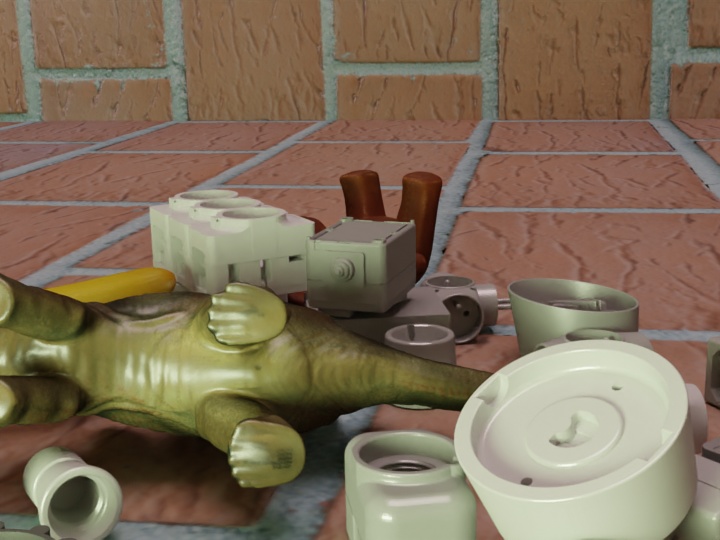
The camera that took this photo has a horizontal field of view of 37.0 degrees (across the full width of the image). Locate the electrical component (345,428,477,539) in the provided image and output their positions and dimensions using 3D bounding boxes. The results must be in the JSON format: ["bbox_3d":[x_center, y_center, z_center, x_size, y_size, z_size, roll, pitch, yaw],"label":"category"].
[{"bbox_3d":[0.024,0.118,0.541,0.054,0.059,0.095,-3,14,-8],"label":"electrical component"}]

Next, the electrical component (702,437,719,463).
[{"bbox_3d":[0.279,0.105,0.571,0.186,0.060,0.105,-11,17,-36],"label":"electrical component"}]

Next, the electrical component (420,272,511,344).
[{"bbox_3d":[0.095,0.030,0.926,0.079,0.044,0.077,-3,14,-7],"label":"electrical component"}]

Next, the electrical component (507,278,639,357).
[{"bbox_3d":[0.166,0.038,0.834,0.099,0.064,0.099,-5,3,0],"label":"electrical component"}]

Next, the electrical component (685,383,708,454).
[{"bbox_3d":[0.171,0.098,0.645,0.077,0.043,0.079,-2,14,-4],"label":"electrical component"}]

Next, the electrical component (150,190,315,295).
[{"bbox_3d":[-0.107,-0.024,0.883,0.089,0.061,0.150,-8,15,-27],"label":"electrical component"}]

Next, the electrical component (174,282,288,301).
[{"bbox_3d":[-0.123,0.033,0.909,0.113,0.057,0.078,7,16,31],"label":"electrical component"}]

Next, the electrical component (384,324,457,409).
[{"bbox_3d":[0.043,0.068,0.771,0.055,0.047,0.055,-1,14,0],"label":"electrical component"}]

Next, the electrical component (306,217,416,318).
[{"bbox_3d":[0.000,0.000,0.800,0.062,0.061,0.096,4,15,19],"label":"electrical component"}]

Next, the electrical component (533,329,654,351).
[{"bbox_3d":[0.170,0.072,0.745,0.077,0.044,0.079,-5,14,-16],"label":"electrical component"}]

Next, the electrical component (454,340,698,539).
[{"bbox_3d":[0.105,0.090,0.505,0.108,0.060,0.108,-17,29,10],"label":"electrical component"}]

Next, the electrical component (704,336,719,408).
[{"bbox_3d":[0.290,0.074,0.725,0.076,0.047,0.083,-6,14,-21],"label":"electrical component"}]

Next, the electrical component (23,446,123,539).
[{"bbox_3d":[-0.161,0.121,0.590,0.044,0.044,0.065,-9,11,-29],"label":"electrical component"}]

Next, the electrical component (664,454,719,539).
[{"bbox_3d":[0.143,0.126,0.529,0.076,0.047,0.083,-25,24,-29],"label":"electrical component"}]
